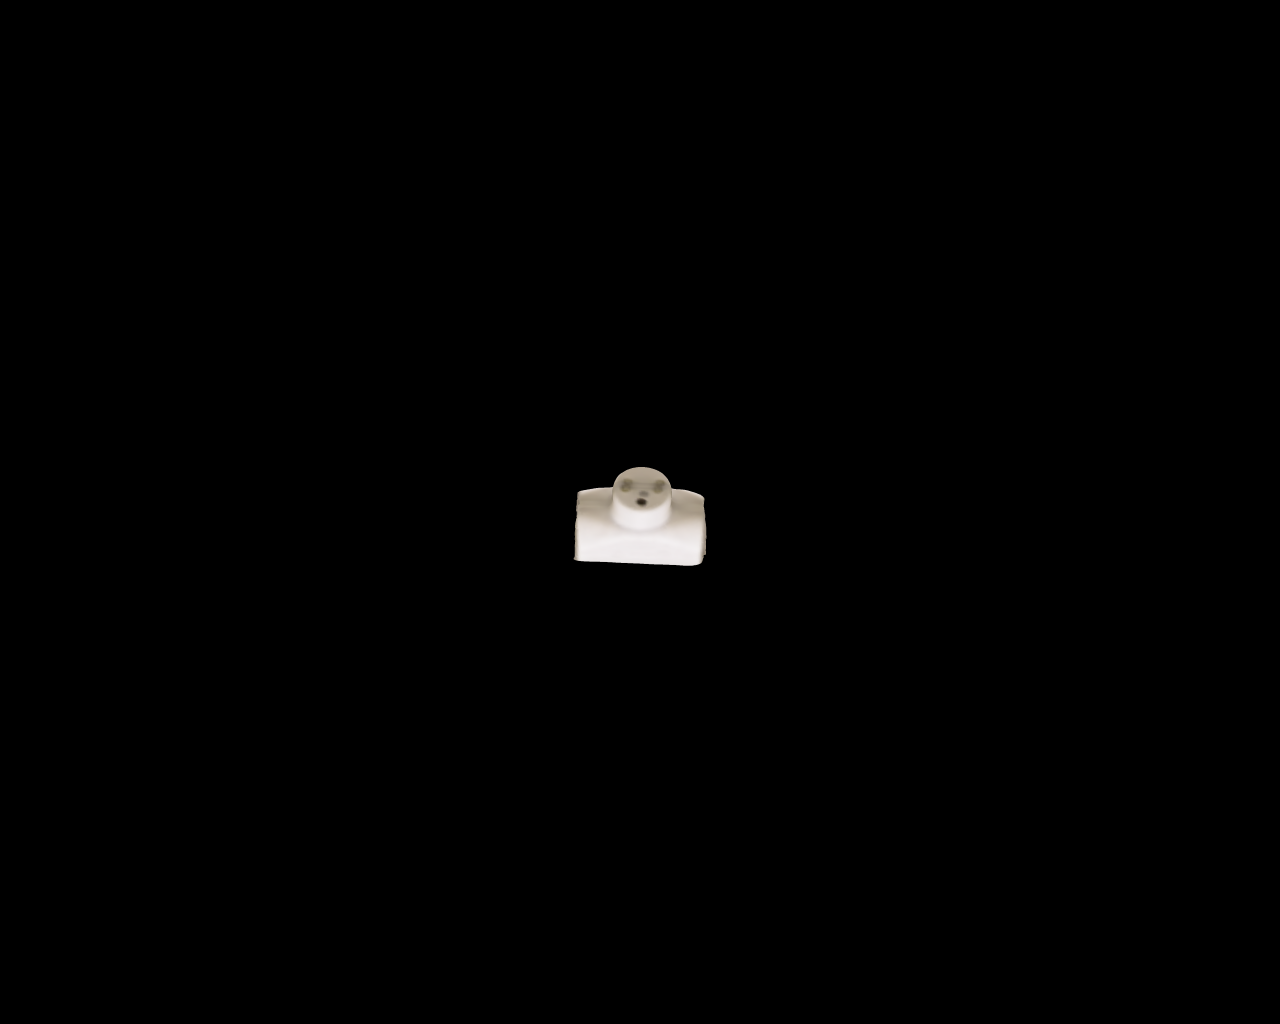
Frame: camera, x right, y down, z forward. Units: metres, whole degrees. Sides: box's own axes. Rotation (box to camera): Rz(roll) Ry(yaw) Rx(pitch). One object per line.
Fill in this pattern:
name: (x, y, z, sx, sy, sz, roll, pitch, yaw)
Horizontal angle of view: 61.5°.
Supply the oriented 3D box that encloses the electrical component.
electrical component: (0.001, -0.003, 0.650, 0.077, 0.044, 0.079, 2, -43, -2)
